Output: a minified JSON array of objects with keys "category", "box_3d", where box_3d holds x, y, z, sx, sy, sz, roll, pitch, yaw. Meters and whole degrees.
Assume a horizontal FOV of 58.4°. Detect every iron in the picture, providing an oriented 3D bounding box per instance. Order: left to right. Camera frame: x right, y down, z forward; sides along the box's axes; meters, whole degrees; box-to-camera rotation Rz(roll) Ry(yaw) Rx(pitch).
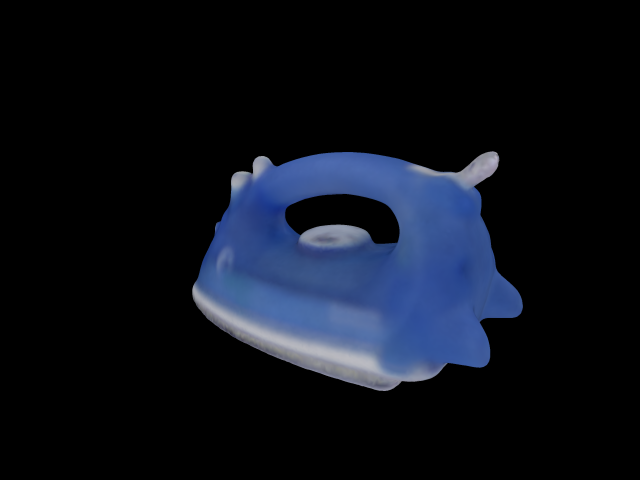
[{"category":"iron","box_3d":[0.004,0.001,0.400,0.257,0.141,0.119,9,19,29]}]
